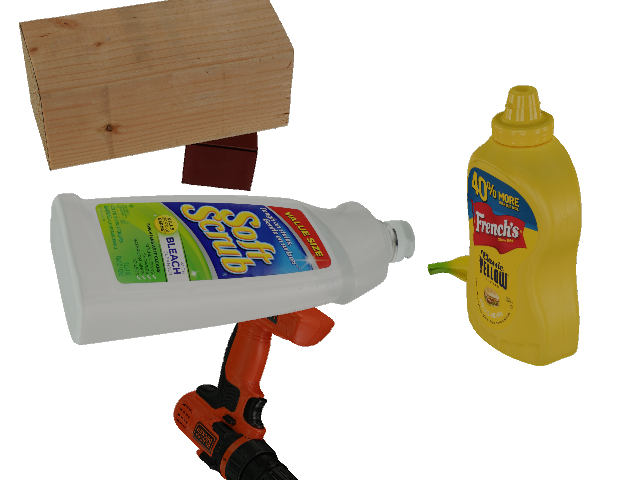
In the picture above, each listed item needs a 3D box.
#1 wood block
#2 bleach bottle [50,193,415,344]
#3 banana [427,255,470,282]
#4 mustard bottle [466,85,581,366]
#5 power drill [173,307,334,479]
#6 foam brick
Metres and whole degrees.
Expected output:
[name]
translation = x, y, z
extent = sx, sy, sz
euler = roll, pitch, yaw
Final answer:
[wood block]
translation = -0.135, -0.137, 0.891
extent = 0.205, 0.090, 0.091
euler = -12, -37, -16
[bleach bottle]
translation = -0.054, 0.007, 0.748
extent = 0.250, 0.102, 0.068
euler = -7, -32, -21
[banana]
translation = 0.191, 0.058, 1.061
extent = 0.069, 0.037, 0.198
euler = -33, 36, -17
[mustard bottle]
translation = 0.140, -0.014, 0.742
extent = 0.058, 0.192, 0.096
euler = -16, 29, -22
[power drill]
translation = -0.057, 0.145, 1.026
extent = 0.057, 0.188, 0.185
euler = 14, 13, -47
[foam brick]
translation = -0.110, -0.092, 1.168
extent = 0.078, 0.051, 0.053
euler = 6, 30, -6
